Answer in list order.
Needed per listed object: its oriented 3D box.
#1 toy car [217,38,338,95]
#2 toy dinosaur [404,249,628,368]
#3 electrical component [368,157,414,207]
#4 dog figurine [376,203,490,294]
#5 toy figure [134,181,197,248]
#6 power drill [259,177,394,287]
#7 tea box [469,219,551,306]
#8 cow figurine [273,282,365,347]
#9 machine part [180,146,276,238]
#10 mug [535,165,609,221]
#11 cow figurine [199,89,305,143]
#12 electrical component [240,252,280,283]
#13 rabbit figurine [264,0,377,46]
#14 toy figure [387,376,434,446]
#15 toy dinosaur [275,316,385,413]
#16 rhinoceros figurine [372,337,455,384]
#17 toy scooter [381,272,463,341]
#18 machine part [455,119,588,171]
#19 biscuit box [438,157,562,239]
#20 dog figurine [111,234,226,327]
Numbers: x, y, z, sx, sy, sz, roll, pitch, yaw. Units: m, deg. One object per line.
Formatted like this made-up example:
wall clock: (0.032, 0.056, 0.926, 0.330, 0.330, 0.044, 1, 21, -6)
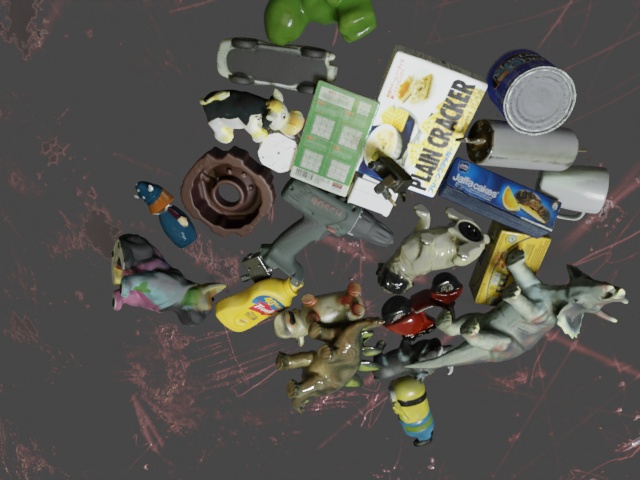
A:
toy car: (-0.072, -0.292, 0.900, 0.202, 0.056, 0.073, 8, 114, 0)
toy dinosaur: (0.359, 0.159, 1.005, 0.192, 0.131, 0.405, 36, 123, -16)
electrical component: (0.118, -0.098, 0.892, 0.078, 0.102, 0.045, 43, 114, 11)
dog figurine: (0.215, 0.039, 1.046, 0.172, 0.121, 0.190, 18, 135, -5)
toy figure: (-0.303, -0.054, 1.054, 0.064, 0.058, 0.154, -28, 108, 13)
power drill: (-0.002, -0.003, 1.042, 0.232, 0.086, 0.207, 37, 120, -13)
tea box: (0.362, 0.045, 1.039, 0.098, 0.068, 0.169, 11, 119, -3)
cow figurine: (-0.004, 0.158, 1.122, 0.195, 0.085, 0.127, -15, 154, -2)
machine part: (-0.172, -0.092, 1.021, 0.179, 0.056, 0.179, 3, 120, 5)
mug: (0.441, -0.086, 0.959, 0.107, 0.081, 0.109, 11, 137, 10)
cow figurine: (-0.114, -0.217, 0.904, 0.168, 0.068, 0.098, 1, 151, 17)
electrical component: (-0.132, 0.055, 1.118, 0.094, 0.021, 0.063, -22, 115, 18)
rabbit figurine: (-0.013, -0.364, 0.814, 0.170, 0.121, 0.159, -17, 110, 11)
toy figure: (0.218, 0.388, 1.241, 0.089, 0.082, 0.180, -27, 107, -2)
toy dinosaur: (0.014, 0.275, 1.135, 0.198, 0.105, 0.471, 7, 143, -31)
rhinoceros figurine: (0.198, 0.254, 1.149, 0.190, 0.112, 0.073, -18, 114, 24)
toy scooter: (0.226, 0.156, 1.113, 0.184, 0.075, 0.135, -31, 113, 15)
machine part: (0.337, -0.157, 0.896, 0.243, 0.079, 0.079, 1, 121, -17)
biscuit box: (0.314, -0.074, 0.951, 0.203, 0.062, 0.059, 24, 77, 3)
dog figurine: (-0.311, 0.084, 1.109, 0.219, 0.191, 0.108, 8, 144, -33)
